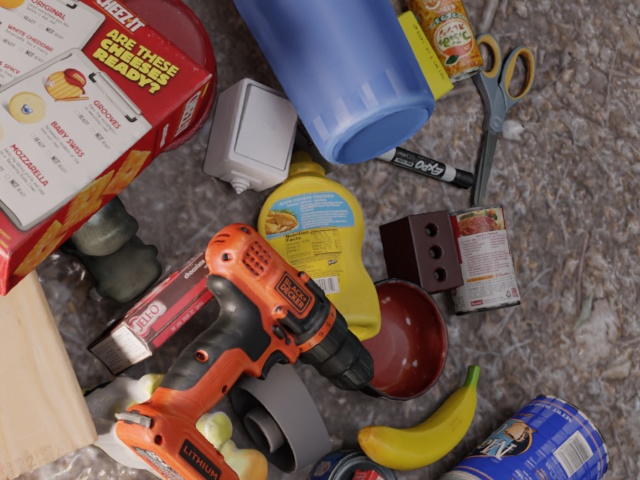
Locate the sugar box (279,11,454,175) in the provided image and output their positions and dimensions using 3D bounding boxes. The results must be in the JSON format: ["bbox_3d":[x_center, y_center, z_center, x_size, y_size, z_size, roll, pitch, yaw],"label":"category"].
[{"bbox_3d":[0.043,-0.144,1.043,0.176,0.048,0.093,-38,101,-32],"label":"sugar box"}]

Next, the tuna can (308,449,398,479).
[{"bbox_3d":[0.031,0.233,0.967,0.086,0.034,0.086,7,77,-30],"label":"tuna can"}]

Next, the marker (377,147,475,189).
[{"bbox_3d":[0.108,-0.075,1.084,0.121,0.020,0.020,17,72,-27],"label":"marker"}]

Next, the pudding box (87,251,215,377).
[{"bbox_3d":[-0.131,0.061,0.855,0.039,0.114,0.089,49,60,-3],"label":"pudding box"}]

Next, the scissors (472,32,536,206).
[{"bbox_3d":[0.174,-0.140,1.139,0.096,0.016,0.201,39,63,-18],"label":"scissors"}]

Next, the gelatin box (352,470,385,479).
[{"bbox_3d":[0.054,0.256,0.936,0.089,0.030,0.073,41,61,-19],"label":"gelatin box"}]

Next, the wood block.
[{"bbox_3d":[-0.253,0.071,0.793,0.090,0.091,0.206,-21,91,-33],"label":"wood block"}]

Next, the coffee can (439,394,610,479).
[{"bbox_3d":[0.195,0.229,1.026,0.140,0.103,0.103,-33,98,-32],"label":"coffee can"}]

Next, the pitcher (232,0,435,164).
[{"bbox_3d":[0.009,-0.193,0.947,0.149,0.145,0.243,-21,74,-17],"label":"pitcher"}]

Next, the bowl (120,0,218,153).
[{"bbox_3d":[-0.151,-0.158,0.922,0.161,0.055,0.162,7,76,-30],"label":"bowl"}]

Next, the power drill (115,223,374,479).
[{"bbox_3d":[-0.052,0.109,0.810,0.184,0.057,0.187,46,61,-26],"label":"power drill"}]

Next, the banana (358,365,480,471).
[{"bbox_3d":[0.095,0.177,0.994,0.197,0.037,0.069,-20,99,-52],"label":"banana"}]

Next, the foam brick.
[{"bbox_3d":[0.099,0.016,1.040,0.052,0.051,0.078,-9,85,-32],"label":"foam brick"}]

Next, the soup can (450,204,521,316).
[{"bbox_3d":[0.159,0.020,1.067,0.068,0.069,0.102,-8,85,-32],"label":"soup can"}]

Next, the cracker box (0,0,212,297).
[{"bbox_3d":[-0.208,-0.090,0.758,0.164,0.072,0.213,39,56,4],"label":"cracker box"}]

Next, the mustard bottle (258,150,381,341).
[{"bbox_3d":[-0.006,0.001,0.955,0.096,0.058,0.191,-10,60,1],"label":"mustard bottle"}]
